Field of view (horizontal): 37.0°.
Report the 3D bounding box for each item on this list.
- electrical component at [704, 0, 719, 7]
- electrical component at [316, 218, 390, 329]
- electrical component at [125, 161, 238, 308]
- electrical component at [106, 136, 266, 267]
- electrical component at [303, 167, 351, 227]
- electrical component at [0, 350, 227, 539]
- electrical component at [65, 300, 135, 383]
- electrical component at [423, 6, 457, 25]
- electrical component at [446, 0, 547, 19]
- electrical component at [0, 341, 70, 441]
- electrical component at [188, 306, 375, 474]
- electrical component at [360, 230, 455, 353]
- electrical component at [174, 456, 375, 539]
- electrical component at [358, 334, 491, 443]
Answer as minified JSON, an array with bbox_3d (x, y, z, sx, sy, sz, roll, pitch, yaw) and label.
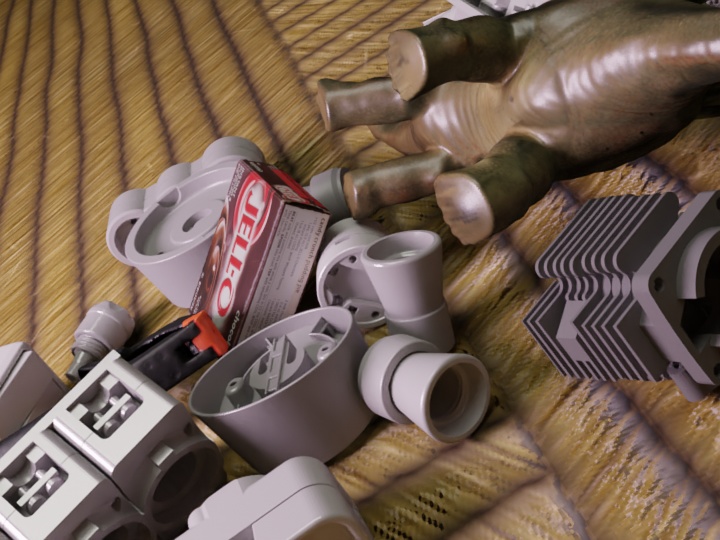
[{"bbox_3d":[0.252,-0.186,0.667,0.096,0.061,0.062,-39,31,-11],"label":"electrical component"},{"bbox_3d":[0.000,0.000,0.645,0.055,0.055,0.047,-29,27,8],"label":"electrical component"},{"bbox_3d":[-0.104,-0.020,0.763,0.108,0.060,0.108,-24,32,16],"label":"electrical component"},{"bbox_3d":[-0.138,-0.062,0.863,0.138,0.052,0.073,-28,30,9],"label":"electrical component"},{"bbox_3d":[-0.028,-0.042,0.740,0.055,0.045,0.045,-21,33,20],"label":"electrical component"},{"bbox_3d":[-0.145,0.130,0.547,0.062,0.089,0.150,31,65,30],"label":"electrical component"},{"bbox_3d":[-0.188,0.053,0.764,0.035,0.035,0.061,-5,43,39],"label":"electrical component"},{"bbox_3d":[0.075,-0.190,0.862,0.046,0.040,0.040,-14,35,40],"label":"electrical component"},{"bbox_3d":[0.119,-0.184,0.763,0.063,0.079,0.121,-70,27,21],"label":"electrical component"},{"bbox_3d":[-0.239,0.103,0.713,0.061,0.061,0.096,-16,34,26],"label":"electrical component"},{"bbox_3d":[-0.039,0.061,0.583,0.099,0.064,0.099,-24,32,16],"label":"electrical component"},{"bbox_3d":[0.029,0.017,0.582,0.044,0.065,0.044,-13,22,5],"label":"electrical component"},{"bbox_3d":[-0.044,0.134,0.494,0.095,0.053,0.059,-35,30,-3],"label":"electrical component"},{"bbox_3d":[0.031,0.058,0.541,0.045,0.045,0.055,-46,33,-21],"label":"electrical component"}]
